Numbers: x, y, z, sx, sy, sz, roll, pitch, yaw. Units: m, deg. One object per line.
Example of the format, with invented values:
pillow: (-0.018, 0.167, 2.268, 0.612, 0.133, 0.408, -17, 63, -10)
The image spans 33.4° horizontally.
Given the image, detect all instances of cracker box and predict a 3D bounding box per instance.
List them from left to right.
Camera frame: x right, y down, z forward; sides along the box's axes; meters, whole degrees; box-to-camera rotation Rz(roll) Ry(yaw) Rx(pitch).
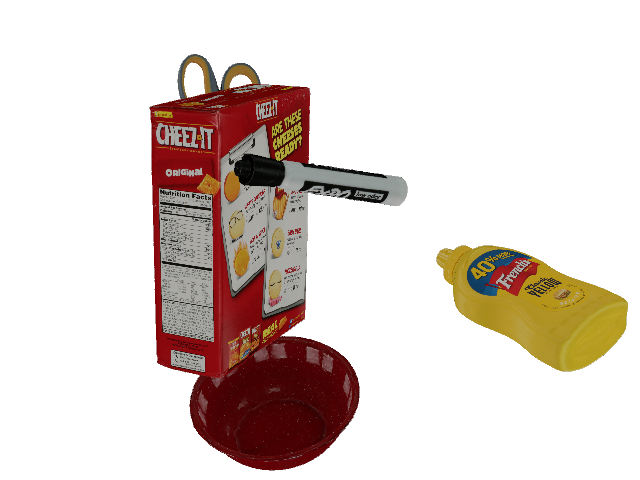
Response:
cracker box: (-0.073, -0.015, 0.888, 0.072, 0.214, 0.164, 7, 16, 23)

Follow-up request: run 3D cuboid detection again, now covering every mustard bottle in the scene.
mustard bottle: (0.182, 0.050, 0.997, 0.096, 0.058, 0.192, -28, 38, -30)

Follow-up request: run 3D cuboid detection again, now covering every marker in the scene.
marker: (0.001, -0.036, 0.644, 0.120, 0.020, 0.020, 6, -4, -36)

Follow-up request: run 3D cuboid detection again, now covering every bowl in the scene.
bowl: (-0.041, 0.165, 1.017, 0.162, 0.055, 0.162, -5, 37, 3)

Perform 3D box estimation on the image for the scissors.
scissors: (-0.087, -0.098, 1.092, 0.096, 0.202, 0.016, -19, -2, -23)
